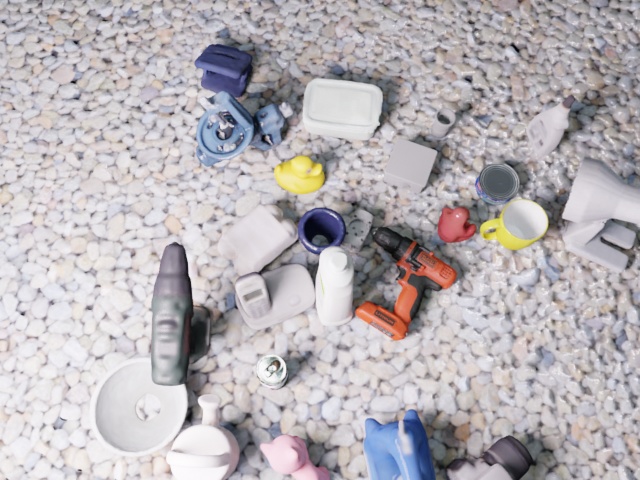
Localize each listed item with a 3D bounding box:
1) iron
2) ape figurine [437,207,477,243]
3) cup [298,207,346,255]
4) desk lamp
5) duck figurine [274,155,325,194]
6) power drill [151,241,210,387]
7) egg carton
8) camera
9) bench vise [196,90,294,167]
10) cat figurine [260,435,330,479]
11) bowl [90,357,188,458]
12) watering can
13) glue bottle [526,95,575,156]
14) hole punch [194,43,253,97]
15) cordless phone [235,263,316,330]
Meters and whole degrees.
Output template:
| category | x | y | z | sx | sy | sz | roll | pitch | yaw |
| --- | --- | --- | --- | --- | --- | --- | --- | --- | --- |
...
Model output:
| category | x | y | z | sx | sy | sz | roll | pitch | yaw |
| --- | --- | --- | --- | --- | --- | --- | --- | --- | --- |
| iron | 0.152 | 0.420 | 0.953 | 0.118 | 0.141 | 0.258 | -11 | 72 | -6 |
| ape figurine | 0.272 | -0.037 | 1.136 | 0.076 | 0.092 | 0.077 | -32 | 75 | -12 |
| cup | 0.010 | 0.004 | 1.111 | 0.092 | 0.095 | 0.117 | -31 | 75 | -11 |
| desk lamp | 0.543 | -0.051 | 1.087 | 0.203 | 0.213 | 0.118 | 25 | 72 | 6 |
| duck figurine | -0.041 | -0.142 | 1.162 | 0.104 | 0.086 | 0.077 | 8 | 71 | 1 |
| power drill | -0.245 | 0.140 | 0.996 | 0.075 | 0.208 | 0.229 | 0 | 71 | -2 |
| egg carton | -0.121 | -0.001 | 1.121 | 0.150 | 0.069 | 0.107 | -41 | 78 | -14 |
| camera | 0.311 | 0.416 | 0.982 | 0.137 | 0.101 | 0.143 | -36 | 76 | -13 |
| bench vise | -0.160 | -0.244 | 1.121 | 0.207 | 0.220 | 0.121 | -40 | 77 | -14 |
| cat figurine | -0.040 | 0.380 | 0.971 | 0.067 | 0.118 | 0.127 | -42 | 78 | -14 |
| bowl | -0.311 | 0.294 | 1.012 | 0.167 | 0.075 | 0.167 | 1 | 72 | -2 |
| watering can | -0.193 | 0.346 | 0.937 | 0.101 | 0.194 | 0.173 | -14 | 72 | -6 |
| glue bottle | 0.478 | -0.243 | 1.170 | 0.037 | 0.173 | 0.078 | -15 | 73 | -7 |
| hole punch | -0.206 | -0.378 | 1.232 | 0.108 | 0.091 | 0.101 | 16 | 72 | 3 |
| cordless phone | -0.083 | 0.088 | 1.032 | 0.148 | 0.185 | 0.094 | -25 | 74 | -10 |
